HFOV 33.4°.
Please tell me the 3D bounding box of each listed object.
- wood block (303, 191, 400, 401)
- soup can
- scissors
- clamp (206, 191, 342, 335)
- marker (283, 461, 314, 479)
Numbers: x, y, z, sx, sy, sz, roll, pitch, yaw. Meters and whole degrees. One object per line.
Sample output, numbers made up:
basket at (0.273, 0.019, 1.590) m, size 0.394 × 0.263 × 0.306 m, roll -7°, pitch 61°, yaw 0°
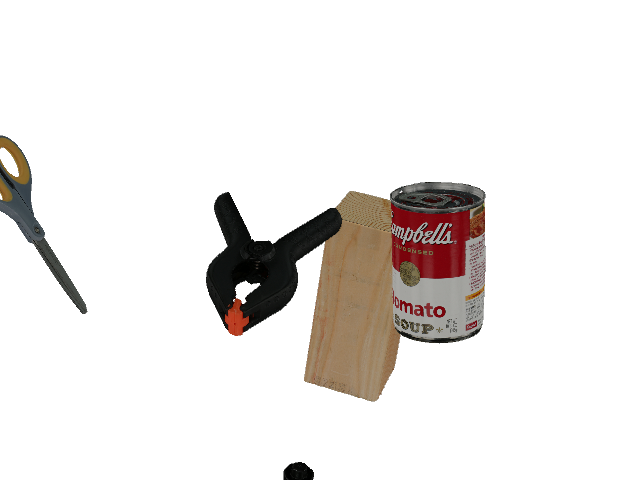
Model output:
wood block at (0.048, 0.062, 1.197) m, size 0.090 × 0.206 × 0.090 m, roll 15°, pitch 24°, yaw 13°
soup can at (0.085, 0.015, 0.775) m, size 0.068 × 0.102 × 0.068 m, roll -2°, pitch 19°, yaw 1°
scissors at (-0.287, -0.025, 1.074) m, size 0.016 × 0.201 × 0.096 m, roll -25°, pitch 28°, yaw 25°
clamp at (-0.062, 0.013, 0.946) m, size 0.120 × 0.039 × 0.171 m, roll 10°, pitch 38°, yaw 19°
marker at (-0.018, 0.188, 0.680) m, size 0.020 × 0.121 × 0.020 m, roll 5°, pitch 32°, yaw -3°
